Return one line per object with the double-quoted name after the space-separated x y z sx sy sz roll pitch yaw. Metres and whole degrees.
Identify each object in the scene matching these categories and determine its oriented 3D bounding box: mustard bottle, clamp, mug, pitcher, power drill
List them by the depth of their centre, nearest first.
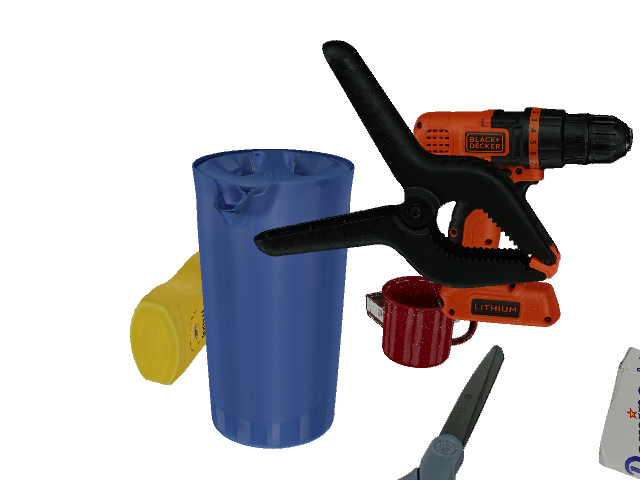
0.066 -0.035 0.724 0.210 0.165 0.036 19 26 11 "clamp"
-0.035 0.044 0.915 0.149 0.243 0.145 -6 18 -21 "pitcher"
0.173 -0.022 0.928 0.185 0.188 0.057 3 13 20 "power drill"
-0.126 0.064 1.116 0.058 0.096 0.191 11 29 20 "mustard bottle"
0.128 0.097 1.260 0.117 0.081 0.093 0 22 -8 "mug"

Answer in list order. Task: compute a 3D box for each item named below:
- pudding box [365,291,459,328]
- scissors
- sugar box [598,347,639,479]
0.135 0.099 1.562 0.113 0.039 0.090 -13 22 -20 "pudding box"
0.078 0.127 0.565 0.096 0.016 0.201 25 44 33 "scissors"
0.303 0.152 0.796 0.176 0.093 0.048 15 27 23 "sugar box"
